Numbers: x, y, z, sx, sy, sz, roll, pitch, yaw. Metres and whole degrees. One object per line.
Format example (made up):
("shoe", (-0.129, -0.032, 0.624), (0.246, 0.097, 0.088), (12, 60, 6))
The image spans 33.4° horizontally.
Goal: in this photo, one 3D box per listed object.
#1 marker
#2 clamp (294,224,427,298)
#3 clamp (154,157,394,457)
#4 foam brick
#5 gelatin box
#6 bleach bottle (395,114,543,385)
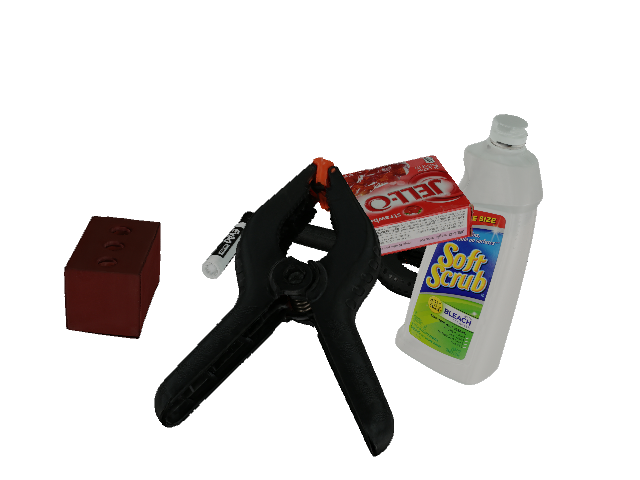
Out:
("marker", (-0.086, 0.002, 1.046), (0.020, 0.020, 0.121), (0, 25, 18))
("clamp", (0.072, 0.014, 1.247), (0.164, 0.036, 0.210), (-22, 51, -39))
("clamp", (-0.003, 0.034, 0.560), (0.120, 0.171, 0.039), (16, -28, 10))
("foam brick", (-0.145, 0.025, 0.752), (0.053, 0.051, 0.078), (6, 29, 0))
("gelatin box", (0.056, -0.025, 0.768), (0.089, 0.030, 0.073), (-13, 36, -10))
("bleach bottle", (0.138, 0.004, 0.962), (0.103, 0.251, 0.067), (28, 35, 31))
